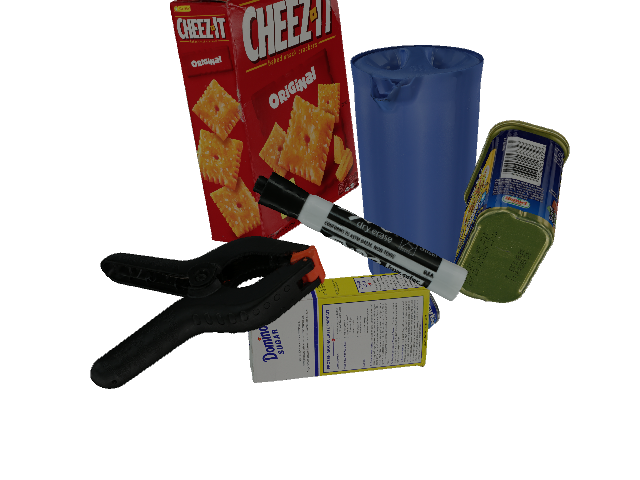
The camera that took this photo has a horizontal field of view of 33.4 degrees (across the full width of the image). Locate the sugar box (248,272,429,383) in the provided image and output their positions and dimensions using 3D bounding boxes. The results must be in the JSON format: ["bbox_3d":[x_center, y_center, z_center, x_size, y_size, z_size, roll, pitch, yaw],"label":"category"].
[{"bbox_3d":[0.017,0.084,1.052,0.176,0.093,0.048,-3,26,-6],"label":"sugar box"}]

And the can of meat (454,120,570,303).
[{"bbox_3d":[0.130,-0.017,0.739,0.057,0.084,0.102,16,-38,2],"label":"can of meat"}]

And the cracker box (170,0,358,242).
[{"bbox_3d":[-0.041,-0.123,0.957,0.072,0.214,0.163,7,25,33],"label":"cracker box"}]

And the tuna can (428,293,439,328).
[{"bbox_3d":[0.101,0.076,1.285,0.033,0.086,0.086,-38,17,-22],"label":"tuna can"}]

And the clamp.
[{"bbox_3d":[-0.083,0.045,0.737,0.172,0.120,0.039,-11,-41,15],"label":"clamp"}]

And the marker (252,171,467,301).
[{"bbox_3d":[0.020,-0.003,0.563,0.121,0.020,0.020,27,1,1],"label":"marker"}]

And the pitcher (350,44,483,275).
[{"bbox_3d":[0.107,-0.081,1.121,0.149,0.243,0.145,-8,24,-14],"label":"pitcher"}]
